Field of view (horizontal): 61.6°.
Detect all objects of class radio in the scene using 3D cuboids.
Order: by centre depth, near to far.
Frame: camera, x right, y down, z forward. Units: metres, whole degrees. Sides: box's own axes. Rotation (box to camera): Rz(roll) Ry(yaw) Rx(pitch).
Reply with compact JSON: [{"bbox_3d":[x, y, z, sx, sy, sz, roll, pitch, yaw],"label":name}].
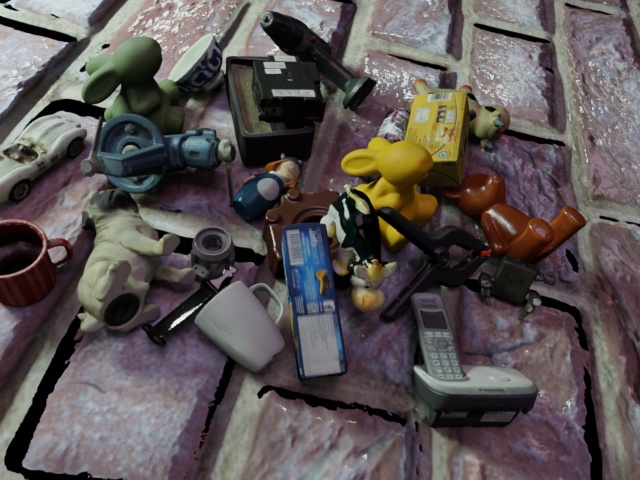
[{"bbox_3d":[-0.094,-0.240,0.977,0.131,0.073,0.230,-6,54,-15],"label":"radio"}]

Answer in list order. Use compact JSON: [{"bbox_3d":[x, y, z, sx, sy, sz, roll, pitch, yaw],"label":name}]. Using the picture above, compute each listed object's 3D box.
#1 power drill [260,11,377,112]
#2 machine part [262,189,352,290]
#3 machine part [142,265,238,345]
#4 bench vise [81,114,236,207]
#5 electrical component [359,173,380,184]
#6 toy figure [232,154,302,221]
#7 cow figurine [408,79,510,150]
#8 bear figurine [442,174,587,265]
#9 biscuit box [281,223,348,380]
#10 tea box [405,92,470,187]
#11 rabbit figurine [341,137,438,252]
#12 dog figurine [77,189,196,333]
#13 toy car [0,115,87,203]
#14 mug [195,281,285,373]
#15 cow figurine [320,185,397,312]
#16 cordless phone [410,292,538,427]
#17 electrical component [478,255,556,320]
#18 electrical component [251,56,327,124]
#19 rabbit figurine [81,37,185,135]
[{"bbox_3d":[0.000,-0.336,1.019,0.207,0.086,0.232,37,17,9],"label":"power drill"},{"bbox_3d":[-0.002,-0.002,0.824,0.179,0.056,0.179,6,53,-8],"label":"machine part"},{"bbox_3d":[-0.170,0.086,0.718,0.139,0.084,0.039,-40,96,-23],"label":"machine part"},{"bbox_3d":[-0.251,-0.122,0.801,0.224,0.128,0.240,15,18,10],"label":"bench vise"},{"bbox_3d":[0.097,-0.124,0.958,0.094,0.021,0.063,36,55,16],"label":"electrical component"},{"bbox_3d":[-0.075,-0.090,0.877,0.058,0.064,0.154,13,47,41],"label":"toy figure"},{"bbox_3d":[0.278,-0.243,1.046,0.195,0.085,0.127,6,46,-9],"label":"cow figurine"},{"bbox_3d":[0.306,-0.053,0.880,0.120,0.132,0.196,-15,63,-29],"label":"bear figurine"},{"bbox_3d":[-0.011,0.080,0.712,0.059,0.062,0.202,-6,74,-9],"label":"biscuit box"},{"bbox_3d":[0.204,-0.175,0.935,0.098,0.068,0.169,3,57,24],"label":"tea box"},{"bbox_3d":[0.121,-0.095,0.846,0.122,0.173,0.162,-33,69,-26],"label":"rabbit figurine"},{"bbox_3d":[-0.292,0.023,0.736,0.191,0.121,0.172,30,49,30],"label":"dog figurine"},{"bbox_3d":[-0.452,-0.130,0.835,0.074,0.056,0.202,26,53,10],"label":"toy car"},{"bbox_3d":[-0.091,0.114,0.709,0.107,0.080,0.109,48,52,10],"label":"mug"},{"bbox_3d":[0.059,0.010,0.735,0.068,0.098,0.167,-5,56,-23],"label":"cow figurine"},{"bbox_3d":[0.194,0.152,0.728,0.147,0.088,0.184,2,48,-9],"label":"cordless phone"},{"bbox_3d":[0.296,0.071,0.820,0.102,0.078,0.045,26,29,3],"label":"electrical component"},{"bbox_3d":[-0.057,-0.259,0.918,0.115,0.058,0.134,-1,51,-15],"label":"electrical component"},{"bbox_3d":[-0.308,-0.264,0.894,0.159,0.170,0.121,-1,53,-13],"label":"rabbit figurine"}]
